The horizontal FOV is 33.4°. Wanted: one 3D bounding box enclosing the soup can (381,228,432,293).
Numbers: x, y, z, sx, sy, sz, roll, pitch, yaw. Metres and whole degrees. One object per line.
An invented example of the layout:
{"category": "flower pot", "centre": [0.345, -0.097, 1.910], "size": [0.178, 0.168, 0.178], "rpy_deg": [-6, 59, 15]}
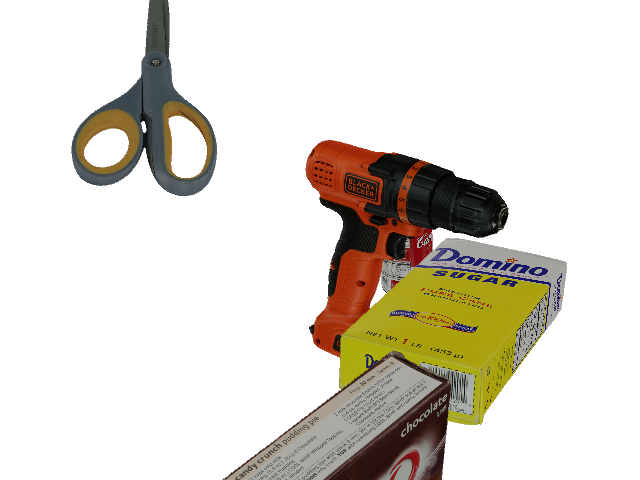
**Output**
{"category": "soup can", "centre": [0.106, 0.014, 1.328], "size": [0.068, 0.102, 0.068], "rpy_deg": [-4, 34, 2]}

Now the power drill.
{"category": "power drill", "centre": [0.064, 0.020, 0.898], "size": [0.185, 0.188, 0.057], "rpy_deg": [21, 26, 34]}

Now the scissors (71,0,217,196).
{"category": "scissors", "centre": [-0.123, -0.102, 0.687], "size": [0.096, 0.202, 0.016], "rpy_deg": [-13, -37, -15]}

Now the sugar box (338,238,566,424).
{"category": "sugar box", "centre": [0.092, 0.052, 0.698], "size": [0.093, 0.048, 0.176], "rpy_deg": [13, 28, 24]}

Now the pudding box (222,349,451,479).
{"category": "pudding box", "centre": [0.009, 0.114, 0.469], "size": [0.039, 0.090, 0.113], "rpy_deg": [27, 43, 32]}
